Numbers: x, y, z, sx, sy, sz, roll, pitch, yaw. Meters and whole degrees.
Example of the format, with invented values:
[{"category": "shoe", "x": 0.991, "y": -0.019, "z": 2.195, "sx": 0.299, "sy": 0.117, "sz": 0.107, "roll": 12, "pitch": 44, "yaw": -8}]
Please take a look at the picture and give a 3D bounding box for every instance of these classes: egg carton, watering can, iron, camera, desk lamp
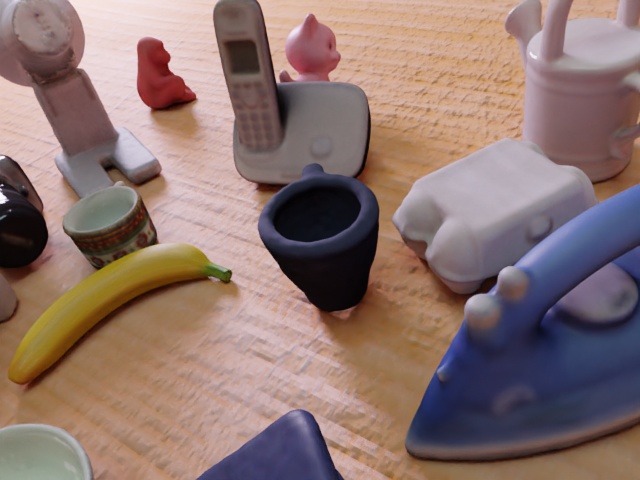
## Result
[{"category": "egg carton", "x": 0.142, "y": -0.021, "z": 0.468, "sx": 0.150, "sy": 0.069, "sz": 0.107, "roll": -26, "pitch": 43, "yaw": -14}, {"category": "watering can", "x": 0.225, "y": -0.157, "z": 0.500, "sx": 0.101, "sy": 0.194, "sz": 0.172, "roll": -39, "pitch": 47, "yaw": -25}, {"category": "iron", "x": 0.159, "y": 0.035, "z": 0.347, "sx": 0.258, "sy": 0.142, "sz": 0.118, "roll": -25, "pitch": 43, "yaw": -12}, {"category": "camera", "x": -0.352, "y": -0.022, "z": 0.580, "sx": 0.136, "sy": 0.101, "sz": 0.143, "roll": 28, "pitch": 56, "yaw": 37}, {"category": "desk lamp", "x": -0.292, "y": -0.180, "z": 0.652, "sx": 0.118, "sy": 0.214, "sz": 0.202, "roll": -33, "pitch": 45, "yaw": -20}]

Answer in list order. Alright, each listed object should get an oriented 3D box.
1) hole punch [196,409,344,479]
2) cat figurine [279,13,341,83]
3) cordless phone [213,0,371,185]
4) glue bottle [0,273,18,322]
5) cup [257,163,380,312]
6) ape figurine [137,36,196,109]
[{"category": "hole punch", "x": -0.026, "y": 0.161, "z": 0.297, "sx": 0.101, "sy": 0.091, "sz": 0.108, "roll": -20, "pitch": 42, "yaw": -6}, {"category": "cat figurine", "x": -0.016, "y": -0.203, "z": 0.674, "sx": 0.067, "sy": 0.118, "sz": 0.128, "roll": 9, "pitch": 46, "yaw": 24}, {"category": "cordless phone", "x": -0.029, "y": -0.146, "z": 0.564, "sx": 0.147, "sy": 0.185, "sz": 0.094, "roll": 1, "pitch": 44, "yaw": 17}, {"category": "glue bottle", "x": -0.337, "y": 0.010, "z": 0.486, "sx": 0.078, "sy": 0.173, "sz": 0.037, "roll": -14, "pitch": 41, "yaw": 1}, {"category": "cup", "x": 0.004, "y": 0.002, "z": 0.461, "sx": 0.091, "sy": 0.095, "sz": 0.117, "roll": -12, "pitch": 42, "yaw": 3}, {"category": "ape figurine", "x": -0.219, "y": -0.231, "z": 0.781, "sx": 0.076, "sy": 0.092, "sz": 0.077, "roll": -14, "pitch": 41, "yaw": 0}]
